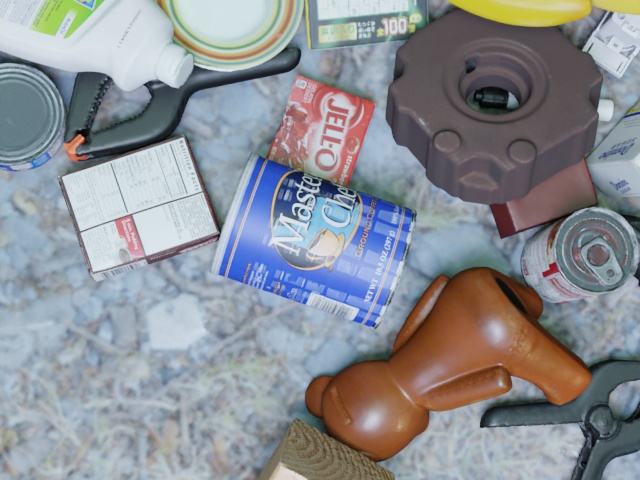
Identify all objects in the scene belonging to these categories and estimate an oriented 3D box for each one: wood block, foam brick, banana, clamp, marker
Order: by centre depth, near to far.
[{"bbox_3d":[-0.035,0.250,0.788,0.091,0.090,0.206,30,103,-1],"label":"wood block"},{"bbox_3d":[0.123,-0.220,0.868,0.198,0.070,0.037,35,49,2],"label":"banana"},{"bbox_3d":[0.219,0.147,0.886,0.171,0.039,0.120,-43,93,-15],"label":"clamp"},{"bbox_3d":[-0.128,-0.139,0.896,0.164,0.036,0.210,36,77,1],"label":"clamp"},{"bbox_3d":[0.186,-0.039,0.902,0.078,0.053,0.051,-18,84,-6],"label":"foam brick"},{"bbox_3d":[0.194,-0.119,0.930,0.121,0.020,0.020,6,82,-4],"label":"marker"}]

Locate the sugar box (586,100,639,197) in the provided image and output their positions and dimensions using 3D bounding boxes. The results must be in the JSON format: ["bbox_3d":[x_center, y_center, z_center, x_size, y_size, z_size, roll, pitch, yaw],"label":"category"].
[{"bbox_3d":[0.307,-0.111,0.900,0.048,0.093,0.176,43,82,-11],"label":"sugar box"}]

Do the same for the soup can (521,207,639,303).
[{"bbox_3d":[0.209,0.015,0.870,0.068,0.102,0.068,1,82,-5],"label":"soup can"}]

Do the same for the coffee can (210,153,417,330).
[{"bbox_3d":[-0.006,0.001,0.854,0.140,0.103,0.103,19,81,-2],"label":"coffee can"}]

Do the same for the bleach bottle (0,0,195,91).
[{"bbox_3d":[-0.218,-0.180,0.853,0.251,0.068,0.102,27,87,11],"label":"bleach bottle"}]

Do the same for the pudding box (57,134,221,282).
[{"bbox_3d":[-0.148,-0.027,0.879,0.113,0.039,0.090,-19,83,-9],"label":"pudding box"}]

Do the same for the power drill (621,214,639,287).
[{"bbox_3d":[0.356,-0.007,0.910,0.184,0.057,0.187,40,84,-2],"label":"power drill"}]

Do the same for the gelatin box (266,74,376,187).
[{"bbox_3d":[-0.001,-0.086,0.903,0.073,0.030,0.089,20,81,-2],"label":"gelatin box"}]

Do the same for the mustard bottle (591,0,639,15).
[{"bbox_3d":[0.199,-0.242,0.900,0.192,0.058,0.096,15,60,28],"label":"mustard bottle"}]

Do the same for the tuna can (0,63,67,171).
[{"bbox_3d":[-0.253,-0.100,0.882,0.086,0.034,0.086,1,82,-5],"label":"tuna can"}]
